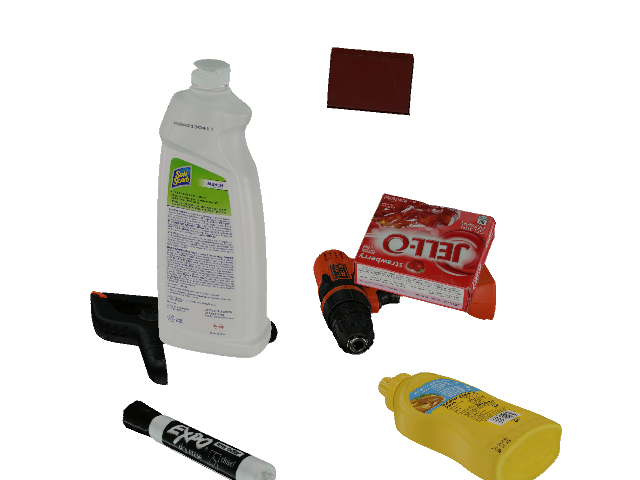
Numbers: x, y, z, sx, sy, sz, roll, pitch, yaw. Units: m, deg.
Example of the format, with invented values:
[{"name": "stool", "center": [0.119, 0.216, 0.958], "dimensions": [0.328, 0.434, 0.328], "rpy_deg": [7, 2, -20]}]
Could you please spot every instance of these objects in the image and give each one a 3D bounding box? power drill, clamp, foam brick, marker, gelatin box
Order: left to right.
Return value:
[{"name": "clamp", "center": [-0.173, 0.093, 1.099], "dimensions": [0.210, 0.036, 0.164], "rpy_deg": [13, 19, 31]}, {"name": "marker", "center": [-0.077, 0.123, 0.645], "dimensions": [0.121, 0.020, 0.020], "rpy_deg": [16, 10, 38]}, {"name": "foam brick", "center": [0.046, -0.147, 0.982], "dimensions": [0.078, 0.051, 0.053], "rpy_deg": [6, 16, 3]}, {"name": "power drill", "center": [0.091, 0.059, 1.163], "dimensions": [0.187, 0.057, 0.184], "rpy_deg": [-4, 28, -7]}, {"name": "gelatin box", "center": [0.077, 0.007, 0.787], "dimensions": [0.089, 0.073, 0.030], "rpy_deg": [13, -40, 15]}]

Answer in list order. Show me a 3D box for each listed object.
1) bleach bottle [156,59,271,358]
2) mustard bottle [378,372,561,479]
[{"name": "bleach bottle", "center": [-0.088, -0.027, 0.909], "dimensions": [0.102, 0.251, 0.068], "rpy_deg": [8, 24, 9]}, {"name": "mustard bottle", "center": [0.129, 0.172, 1.031], "dimensions": [0.096, 0.058, 0.192], "rpy_deg": [-17, 25, -39]}]
